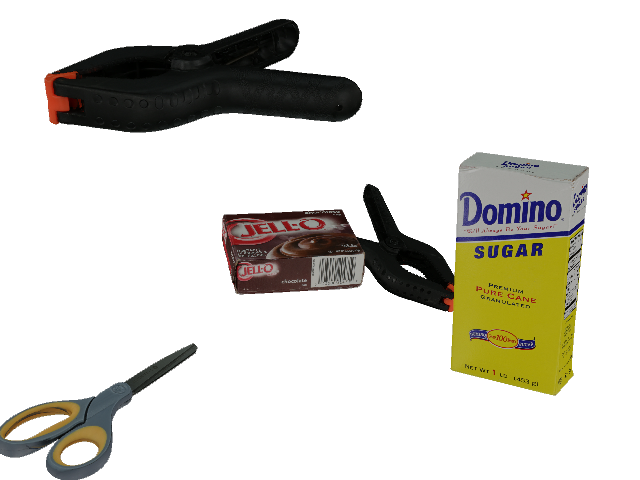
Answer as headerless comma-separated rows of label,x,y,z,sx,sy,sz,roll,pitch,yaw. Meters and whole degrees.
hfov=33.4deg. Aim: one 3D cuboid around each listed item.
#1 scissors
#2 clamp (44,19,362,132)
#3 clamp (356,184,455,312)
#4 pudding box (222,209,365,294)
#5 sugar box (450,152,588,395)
scissors,-0.158,0.137,0.858,0.201,0.016,0.096,-18,37,-36
clamp,-0.071,-0.097,0.618,0.171,0.039,0.120,-3,25,-11
clamp,0.071,0.016,1.247,0.164,0.036,0.210,-21,51,-39
pudding box,-0.026,0.008,0.930,0.113,0.039,0.090,-1,28,-12
sugar box,0.152,0.025,0.830,0.093,0.176,0.048,10,24,29
